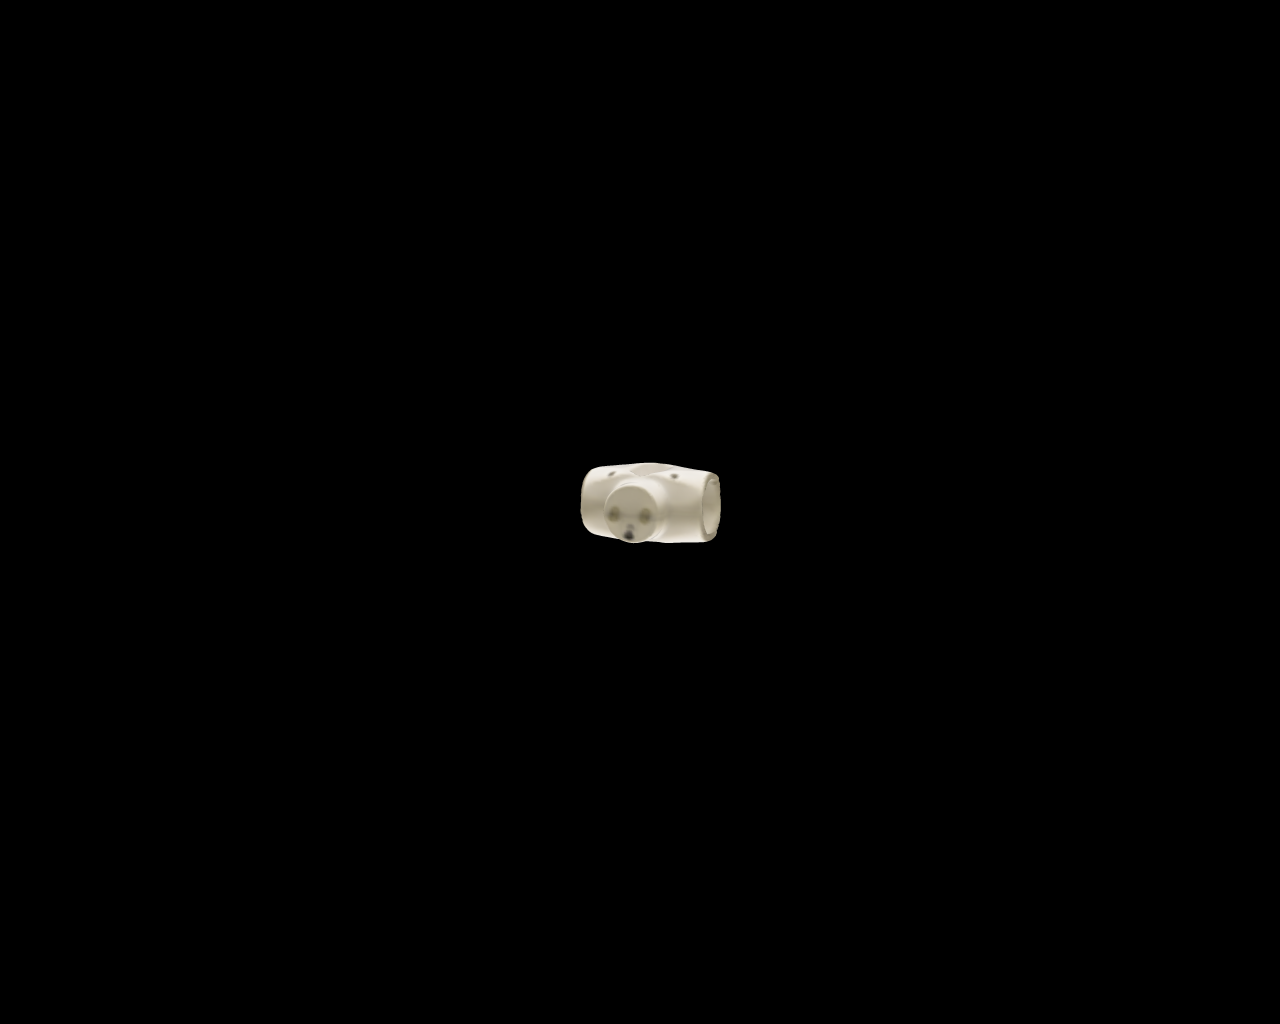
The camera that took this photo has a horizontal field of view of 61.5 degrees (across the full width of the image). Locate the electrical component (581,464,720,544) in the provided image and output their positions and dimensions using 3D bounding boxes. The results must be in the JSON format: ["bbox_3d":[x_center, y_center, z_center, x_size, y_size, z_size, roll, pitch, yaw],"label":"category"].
[{"bbox_3d":[0.001,-0.003,0.650,0.077,0.043,0.079,4,12,20],"label":"electrical component"}]
